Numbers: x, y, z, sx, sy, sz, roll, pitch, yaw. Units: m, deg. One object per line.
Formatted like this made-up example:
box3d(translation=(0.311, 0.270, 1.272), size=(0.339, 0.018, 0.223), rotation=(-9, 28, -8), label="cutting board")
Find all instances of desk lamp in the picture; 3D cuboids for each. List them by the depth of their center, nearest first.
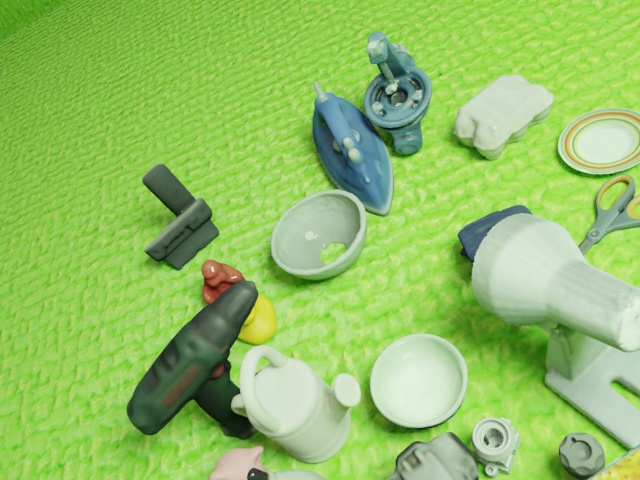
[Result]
box3d(translation=(0.277, 0.087, 0.610), size=(0.118, 0.214, 0.202), rotation=(-43, 46, -7), label="desk lamp")

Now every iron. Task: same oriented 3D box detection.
box3d(translation=(0.050, -0.166, 0.990), size=(0.118, 0.142, 0.257), rotation=(-29, 46, 6), label="iron")

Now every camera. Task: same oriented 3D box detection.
box3d(translation=(0.128, 0.295, 0.606), size=(0.143, 0.101, 0.136), rotation=(-41, 46, -5), label="camera")

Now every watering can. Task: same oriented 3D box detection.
box3d(translation=(-0.035, 0.196, 0.711), size=(0.172, 0.195, 0.100), rotation=(-27, 46, 8), label="watering can")

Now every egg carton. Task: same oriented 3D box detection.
box3d(translation=(0.296, -0.203, 0.932), size=(0.150, 0.070, 0.107), rotation=(-39, 46, -4), label="egg carton")

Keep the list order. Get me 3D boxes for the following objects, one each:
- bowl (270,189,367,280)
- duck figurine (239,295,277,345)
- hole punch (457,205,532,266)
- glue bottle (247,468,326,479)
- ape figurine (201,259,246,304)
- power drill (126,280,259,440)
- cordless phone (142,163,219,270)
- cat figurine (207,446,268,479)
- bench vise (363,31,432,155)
box3d(translation=(0.008, 0.003, 0.925), size=(0.167, 0.075, 0.167), rotation=(-15, 49, 18), label="bowl")
box3d(translation=(-0.122, 0.108, 0.906), size=(0.077, 0.086, 0.104), rotation=(-40, 46, -4), label="duck figurine")
box3d(translation=(0.245, -0.001, 0.784), size=(0.108, 0.091, 0.101), rotation=(-25, 47, 10), label="hole punch")
box3d(translation=(-0.038, 0.292, 0.652), size=(0.037, 0.174, 0.078), rotation=(27, 71, 41), label="glue bottle")
box3d(translation=(-0.169, 0.067, 0.961), size=(0.077, 0.092, 0.076), rotation=(-20, 48, 15), label="ape figurine")
box3d(translation=(-0.132, 0.179, 0.769), size=(0.230, 0.209, 0.075), rotation=(-43, 46, -7), label="power drill")
box3d(translation=(-0.287, -0.047, 1.053), size=(0.148, 0.186, 0.093), rotation=(-47, 47, -12), label="cordless phone")
box3d(translation=(-0.116, 0.306, 0.722), size=(0.127, 0.118, 0.067), rotation=(-20, 48, 15), label="cat figurine")
box3d(translation=(0.117, -0.282, 0.989), size=(0.121, 0.220, 0.207), rotation=(-25, 47, 10), label="bench vise")
